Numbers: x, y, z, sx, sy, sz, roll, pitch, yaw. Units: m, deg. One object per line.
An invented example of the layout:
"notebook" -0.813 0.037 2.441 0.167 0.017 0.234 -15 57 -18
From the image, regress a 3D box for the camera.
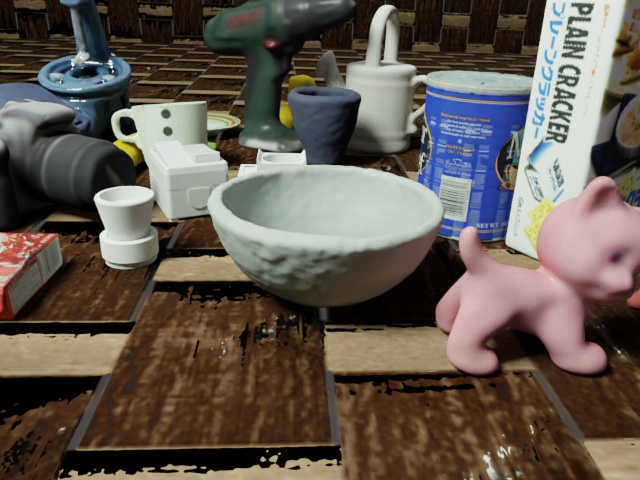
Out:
"camera" -0.255 -0.072 0.535 0.136 0.101 0.143 13 25 24

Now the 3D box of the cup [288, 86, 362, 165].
"cup" -0.001 -0.146 0.738 0.092 0.095 0.117 -8 25 -21

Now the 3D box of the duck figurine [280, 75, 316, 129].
"duck figurine" -0.034 -0.223 0.925 0.104 0.086 0.078 10 24 18

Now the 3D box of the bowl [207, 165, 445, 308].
"bowl" 0.004 0.001 0.418 0.167 0.075 0.167 2 23 -1

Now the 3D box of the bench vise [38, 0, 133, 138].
"bench vise" -0.335 -0.261 0.817 0.122 0.220 0.207 -6 24 -18

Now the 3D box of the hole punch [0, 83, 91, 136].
"hole punch" -0.346 -0.143 0.704 0.101 0.091 0.109 10 24 18

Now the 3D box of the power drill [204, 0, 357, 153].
"power drill" -0.056 -0.231 0.787 0.228 0.208 0.076 14 26 26

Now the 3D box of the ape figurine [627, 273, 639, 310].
"ape figurine" 0.264 0.014 0.390 0.076 0.092 0.078 3 23 2

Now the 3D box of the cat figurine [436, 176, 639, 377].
"cat figurine" 0.139 0.015 0.343 0.128 0.118 0.067 0 23 -5

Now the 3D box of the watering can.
"watering can" 0.078 -0.228 0.809 0.172 0.194 0.101 3 23 3
